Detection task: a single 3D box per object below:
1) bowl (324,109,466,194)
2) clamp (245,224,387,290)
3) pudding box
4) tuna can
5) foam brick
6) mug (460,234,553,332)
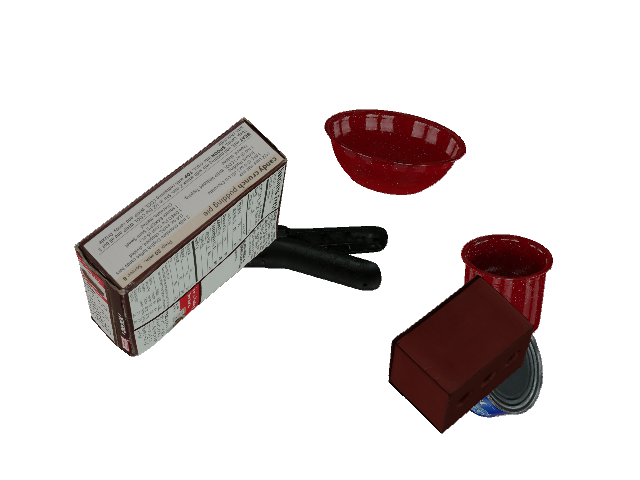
[{"bbox_3d":[0.080,-0.095,1.211,0.162,0.055,0.162,7,27,-4],"label":"bowl"},{"bbox_3d":[-0.038,0.008,0.956,0.210,0.036,0.164,4,12,-2],"label":"clamp"},{"bbox_3d":[-0.070,0.000,0.554,0.113,0.039,0.090,-42,-16,-23],"label":"pudding box"},{"bbox_3d":[0.145,0.103,0.887,0.085,0.086,0.034,0,-13,-42],"label":"tuna can"},{"bbox_3d":[0.088,0.071,0.673,0.078,0.053,0.051,-35,60,-23],"label":"foam brick"},{"bbox_3d":[0.188,0.045,1.117,0.093,0.081,0.117,-5,29,-8],"label":"mug"}]
